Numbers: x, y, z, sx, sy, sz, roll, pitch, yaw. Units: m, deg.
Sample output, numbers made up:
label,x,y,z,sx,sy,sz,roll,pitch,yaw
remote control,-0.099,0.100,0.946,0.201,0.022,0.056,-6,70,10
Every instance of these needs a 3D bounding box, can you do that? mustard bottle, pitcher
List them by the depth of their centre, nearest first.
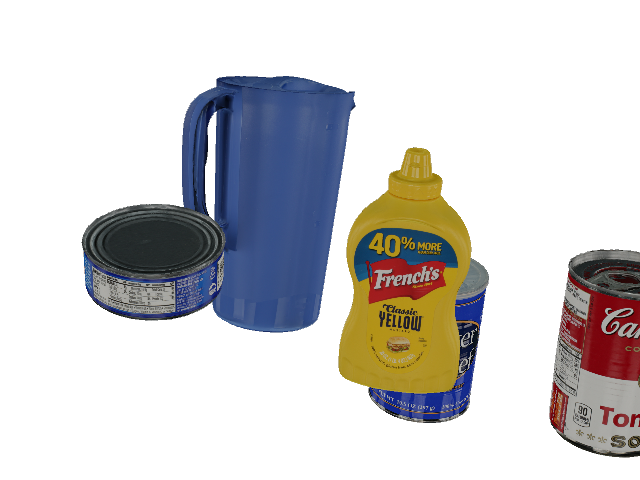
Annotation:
label,x,y,z,sx,sy,sz,roll,pitch,yaw
mustard bottle,0.068,0.022,0.833,0.096,0.192,0.058,7,20,9
pitcher,-0.053,-0.038,1.040,0.149,0.243,0.145,7,13,5

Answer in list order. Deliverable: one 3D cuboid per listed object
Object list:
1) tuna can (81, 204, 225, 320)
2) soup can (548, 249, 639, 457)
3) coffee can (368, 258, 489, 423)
label,x,y,z,sx,sy,sz,roll,pitch,yaw
tuna can,-0.101,0.012,0.650,0.086,0.034,0.086,3,30,-2
soup can,0.171,0.064,0.617,0.068,0.102,0.068,2,20,-1
coffee can,0.104,0.091,1.041,0.103,0.140,0.103,4,24,-2
